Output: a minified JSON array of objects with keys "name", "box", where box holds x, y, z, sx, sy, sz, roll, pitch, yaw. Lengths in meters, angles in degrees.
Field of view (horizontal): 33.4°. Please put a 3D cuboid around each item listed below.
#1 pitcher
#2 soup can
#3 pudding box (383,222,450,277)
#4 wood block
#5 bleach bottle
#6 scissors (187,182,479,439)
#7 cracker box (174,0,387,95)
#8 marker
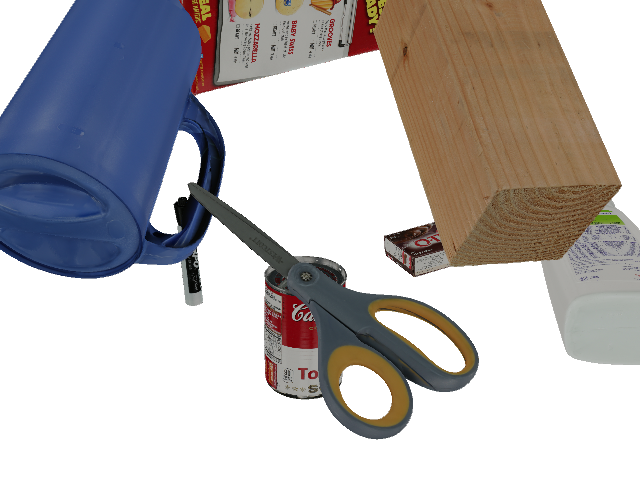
[{"name":"pitcher","box":[-0.156,-0.096,0.815,0.145,0.242,0.149,-5,-42,24]},{"name":"soup can","box":[-0.014,0.073,0.897,0.068,0.102,0.068,1,25,-1]},{"name":"pudding box","box":[0.165,0.010,1.605,0.113,0.039,0.090,-17,27,-20]},{"name":"wood block","box":[0.113,-0.094,0.731,0.090,0.206,0.091,-3,-31,-19]},{"name":"bleach bottle","box":[0.242,0.012,0.920,0.102,0.068,0.250,0,27,5]},{"name":"scissors","box":[-0.011,0.040,0.593,0.202,0.096,0.016,26,-35,13]},{"name":"cracker box","box":[-0.026,-0.228,0.888,0.213,0.164,0.072,-18,41,-18]},{"name":"marker","box":[-0.138,0.011,1.112,0.020,0.121,0.020,-2,26,1]}]
